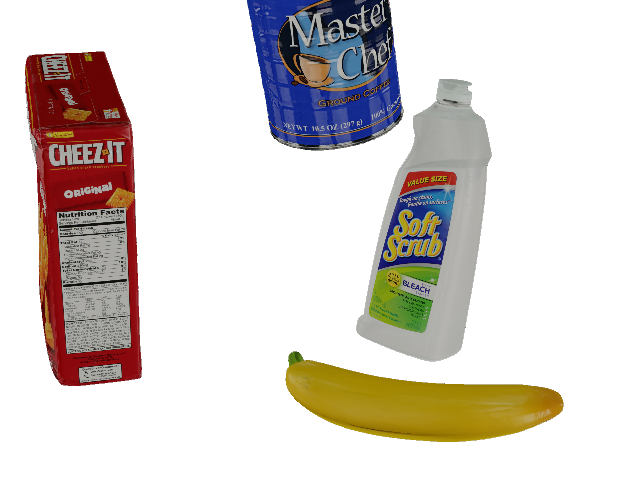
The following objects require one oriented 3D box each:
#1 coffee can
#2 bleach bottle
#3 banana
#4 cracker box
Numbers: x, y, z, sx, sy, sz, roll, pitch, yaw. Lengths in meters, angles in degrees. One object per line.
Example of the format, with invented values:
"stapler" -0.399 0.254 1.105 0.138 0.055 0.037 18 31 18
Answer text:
"coffee can" 0.002 -0.151 0.771 0.103 0.140 0.103 -7 31 4
"bleach bottle" 0.098 -0.022 0.974 0.103 0.251 0.067 19 21 35
"banana" 0.054 0.101 0.697 0.198 0.037 0.069 8 33 23
"cracker box" -0.187 -0.020 0.830 0.072 0.214 0.164 -6 29 -16
